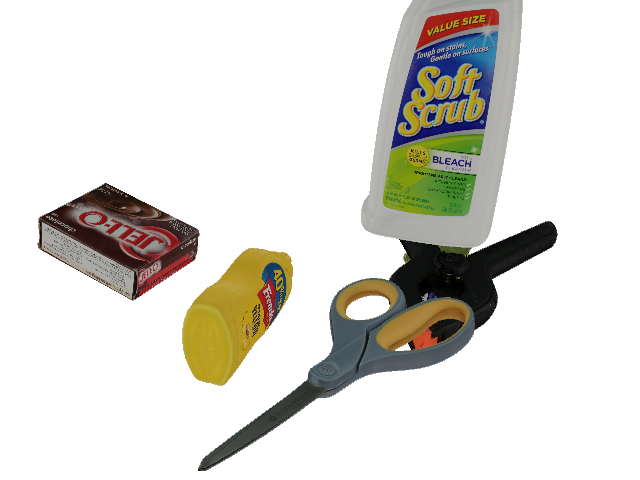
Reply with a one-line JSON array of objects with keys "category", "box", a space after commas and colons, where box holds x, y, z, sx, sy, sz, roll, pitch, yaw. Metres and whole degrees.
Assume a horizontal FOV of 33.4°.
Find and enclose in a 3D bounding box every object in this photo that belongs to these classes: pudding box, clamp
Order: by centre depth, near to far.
[{"category": "pudding box", "box": [-0.179, -0.001, 0.945, 0.114, 0.039, 0.089, 24, 33, 22]}, {"category": "clamp", "box": [0.106, 0.025, 0.949, 0.165, 0.036, 0.209, 15, 38, 21]}]

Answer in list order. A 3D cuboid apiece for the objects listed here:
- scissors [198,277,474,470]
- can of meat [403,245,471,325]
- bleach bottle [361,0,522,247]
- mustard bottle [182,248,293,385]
[{"category": "scissors", "box": [-0.001, 0.068, 0.616, 0.201, 0.016, 0.096, -19, 34, -27]}, {"category": "can of meat", "box": [0.126, 0.045, 1.184, 0.057, 0.084, 0.102, 18, 32, 18]}, {"category": "bleach bottle", "box": [0.088, -0.122, 0.760, 0.103, 0.251, 0.068, 9, 27, 12]}, {"category": "mustard bottle", "box": [-0.076, 0.063, 1.120, 0.058, 0.096, 0.191, 10, 30, 19]}]
